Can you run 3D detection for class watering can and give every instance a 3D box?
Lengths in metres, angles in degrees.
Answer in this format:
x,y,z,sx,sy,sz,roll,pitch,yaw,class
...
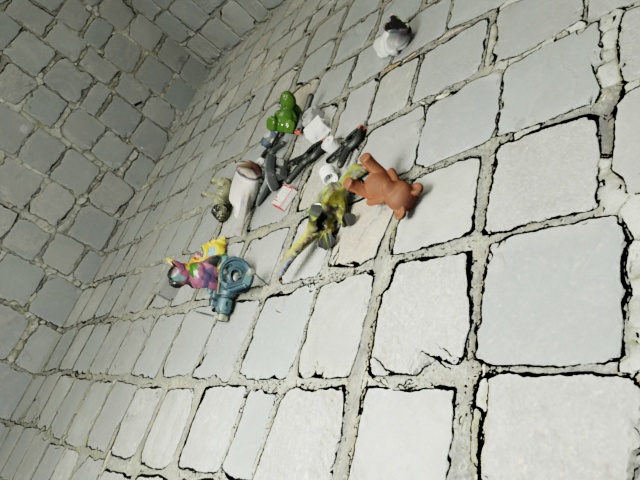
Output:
x,y,z,sx,sy,sz,roll,pitch,yaw,class
-0.290,-0.174,1.977,0.355,0.104,0.220,-108,33,-60,watering can

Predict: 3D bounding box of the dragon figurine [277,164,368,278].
x,y,z,sx,sy,sz,roll,pitch,yaw,class
0.005,-0.077,1.533,0.408,0.121,0.246,-46,13,9,dragon figurine

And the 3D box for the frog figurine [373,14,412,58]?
x,y,z,sx,sy,sz,roll,pitch,yaw,class
0.257,-0.707,1.843,0.156,0.122,0.140,105,169,-56,frog figurine
